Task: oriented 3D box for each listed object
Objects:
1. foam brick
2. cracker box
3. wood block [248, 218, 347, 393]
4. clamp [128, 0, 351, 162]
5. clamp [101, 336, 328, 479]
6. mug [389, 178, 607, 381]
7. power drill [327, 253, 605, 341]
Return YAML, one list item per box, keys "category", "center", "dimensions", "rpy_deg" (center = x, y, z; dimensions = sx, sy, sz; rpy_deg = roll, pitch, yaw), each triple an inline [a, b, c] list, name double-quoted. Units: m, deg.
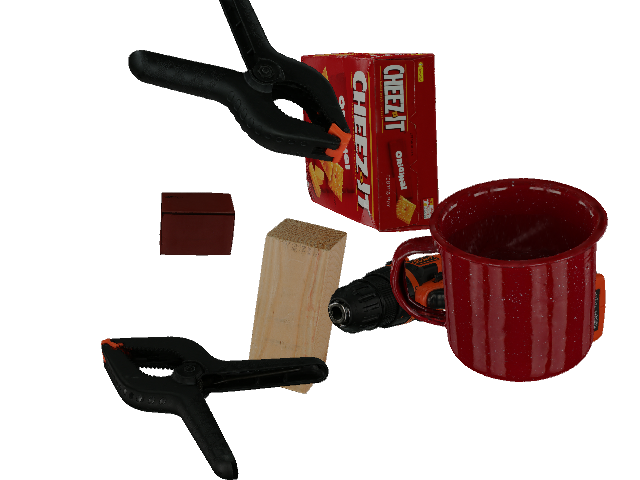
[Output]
- category: "foam brick"
  center: [-0.133, -0.018, 1.146]
  dimensions: [0.078, 0.051, 0.053]
  rpy_deg: [1, 26, -9]
- category: "cracker box"
  center: [0.044, -0.106, 1.076]
  dimensions: [0.072, 0.164, 0.214]
  rpy_deg: [-7, 12, -17]
- category: "wood block"
  center: [-0.033, 0.086, 1.437]
  dimensions: [0.090, 0.206, 0.090]
  rpy_deg: [14, 20, 13]
- category: "clamp"
  center: [-0.045, -0.127, 0.807]
  dimensions: [0.171, 0.120, 0.039]
  rpy_deg: [32, -25, 0]
- category: "clamp"
  center: [-0.108, 0.128, 0.977]
  dimensions: [0.210, 0.036, 0.164]
  rpy_deg: [21, 36, 31]
- category: "mug"
  center: [0.096, 0.023, 0.587]
  dimensions: [0.117, 0.081, 0.093]
  rpy_deg: [-2, 31, 10]
- category: "power drill"
  center: [0.123, 0.051, 0.879]
  dimensions: [0.188, 0.057, 0.184]
  rpy_deg: [10, 17, 39]
